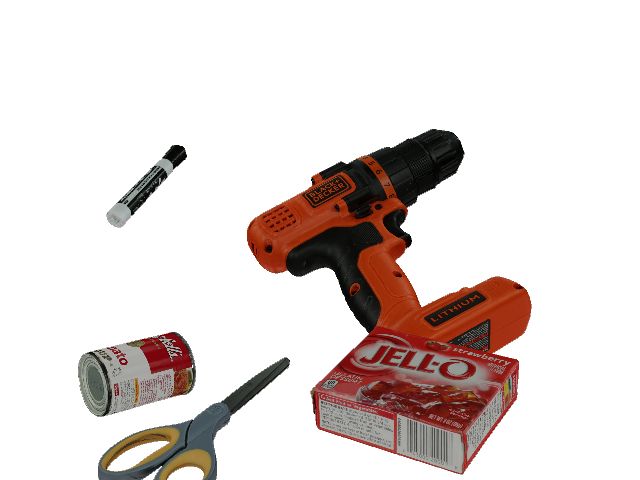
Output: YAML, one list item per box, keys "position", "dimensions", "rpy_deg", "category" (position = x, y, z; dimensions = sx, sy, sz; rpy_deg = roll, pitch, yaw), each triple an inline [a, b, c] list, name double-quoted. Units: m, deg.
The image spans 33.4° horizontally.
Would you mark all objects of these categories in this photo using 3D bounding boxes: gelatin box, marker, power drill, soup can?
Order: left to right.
- position: [-0.190, 0.137, 1.100]
  dimensions: [0.102, 0.068, 0.069]
  rpy_deg: [-11, 7, -38]
  category: "soup can"
- position: [-0.167, -0.056, 1.039]
  dimensions: [0.020, 0.020, 0.121]
  rpy_deg: [0, 38, 34]
  category: "marker"
- position: [0.064, 0.008, 0.763]
  dimensions: [0.184, 0.057, 0.188]
  rpy_deg: [-29, 49, -14]
  category: "power drill"
- position: [0.051, 0.081, 0.570]
  dimensions: [0.089, 0.030, 0.073]
  rpy_deg: [12, 30, 29]
  category: "gelatin box"

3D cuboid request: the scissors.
- position: [-0.075, 0.148, 0.826]
  dimensions: [0.201, 0.016, 0.096]
  rpy_deg: [-22, 34, -35]
  category: "scissors"
